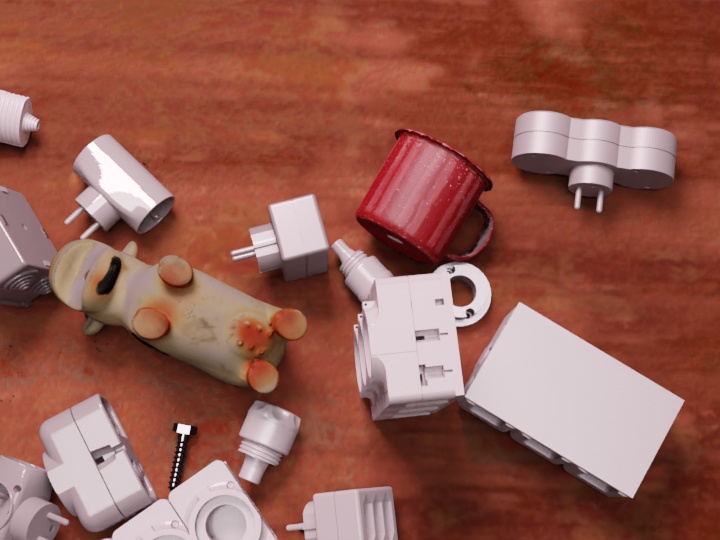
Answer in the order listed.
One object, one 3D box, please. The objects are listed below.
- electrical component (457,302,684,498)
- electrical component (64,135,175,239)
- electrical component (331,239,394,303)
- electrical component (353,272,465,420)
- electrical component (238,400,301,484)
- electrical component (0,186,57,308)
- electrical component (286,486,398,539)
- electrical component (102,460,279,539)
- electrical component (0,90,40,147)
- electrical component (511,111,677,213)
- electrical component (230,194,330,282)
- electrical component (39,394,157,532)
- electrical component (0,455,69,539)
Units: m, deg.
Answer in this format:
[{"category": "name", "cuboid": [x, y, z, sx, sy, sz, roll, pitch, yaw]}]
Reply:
[{"category": "electrical component", "cuboid": [0.166, 0.106, 0.864, 0.150, 0.061, 0.089, 31, 78, 4]}, {"category": "electrical component", "cuboid": [-0.209, -0.059, 0.892, 0.077, 0.043, 0.079, 43, 79, 6]}, {"category": "electrical component", "cuboid": [0.000, 0.000, 0.894, 0.035, 0.035, 0.061, -41, 81, -10]}, {"category": "electrical component", "cuboid": [0.032, 0.063, 0.822, 0.062, 0.150, 0.089, -5, 78, -5]}, {"category": "electrical component", "cuboid": [-0.077, 0.138, 0.856, 0.043, 0.043, 0.062, 22, 79, 2]}, {"category": "electrical component", "cuboid": [-0.285, -0.022, 0.853, 0.048, 0.100, 0.099, -34, 81, 4]}, {"category": "electrical component", "cuboid": [-0.020, 0.197, 0.838, 0.077, 0.066, 0.047, -12, 77, 24]}, {"category": "electrical component", "cuboid": [-0.143, 0.225, 0.824, 0.150, 0.061, 0.089, -34, 81, -9]}, {"category": "electrical component", "cuboid": [-0.310, -0.131, 0.903, 0.081, 0.043, 0.043, 14, 77, 0]}, {"category": "electrical component", "cuboid": [0.197, -0.085, 0.912, 0.138, 0.052, 0.073, 9, 77, -1]}, {"category": "electrical component", "cuboid": [-0.067, -0.020, 0.870, 0.076, 0.083, 0.047, -15, 79, -6]}, {"category": "electrical component", "cuboid": [-0.208, 0.153, 0.840, 0.059, 0.053, 0.095, -28, 80, -8]}, {"category": "electrical component", "cuboid": [-0.258, 0.191, 0.827, 0.079, 0.044, 0.077, 14, 76, 26]}]
